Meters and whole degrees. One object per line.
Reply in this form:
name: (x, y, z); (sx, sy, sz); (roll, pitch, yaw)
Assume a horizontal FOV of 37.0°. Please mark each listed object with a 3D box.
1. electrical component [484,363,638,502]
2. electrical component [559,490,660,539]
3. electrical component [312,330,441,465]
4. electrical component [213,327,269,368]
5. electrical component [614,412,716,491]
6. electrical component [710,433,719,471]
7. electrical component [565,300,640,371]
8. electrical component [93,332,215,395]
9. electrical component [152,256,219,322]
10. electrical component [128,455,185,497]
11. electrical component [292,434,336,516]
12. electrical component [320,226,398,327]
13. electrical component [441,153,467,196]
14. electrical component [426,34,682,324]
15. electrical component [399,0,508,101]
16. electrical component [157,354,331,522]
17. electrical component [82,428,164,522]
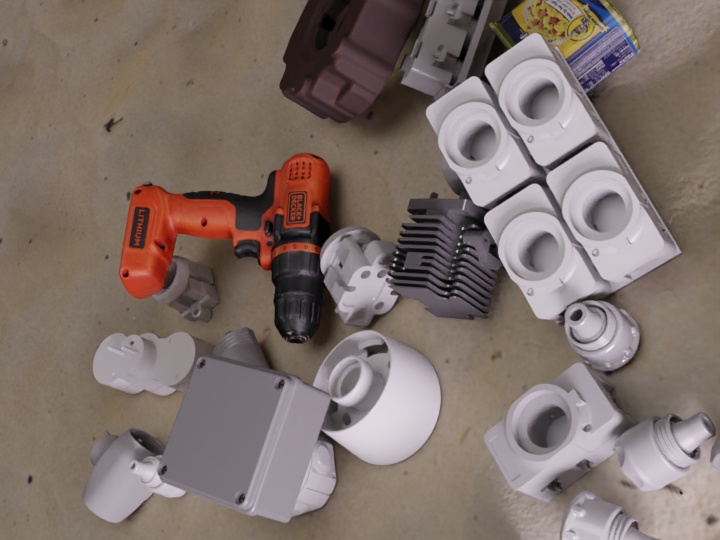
electrical component: (0.139, 0.113, 0.752); (0.089, 0.056, 0.050); (-41, 50, 15)
electrical component: (0.166, 0.176, 0.710); (0.062, 0.048, 0.048); (14, 78, 34)
electrical component: (0.010, 0.100, 0.868); (0.099, 0.064, 0.099); (-30, 42, 31)
electrical component: (-0.104, 0.087, 0.959); (0.043, 0.043, 0.081); (-40, 51, 16)
electrical component: (0.203, 0.115, 0.706); (0.062, 0.043, 0.043); (-39, 50, 32)
electrical component: (0.252, 0.104, 0.679); (0.043, 0.043, 0.062); (24, 83, 42)
electrical component: (0.166, 0.042, 0.761); (0.048, 0.062, 0.048); (-17, 60, 31)
electrical component: (-0.205, 0.084, 1.017); (0.138, 0.074, 0.052); (-3, 67, 36)
electrical component: (-0.172, 0.015, 1.037); (0.048, 0.055, 0.066); (-35, 52, 19)
electrical component: (-0.181, 0.181, 0.960); (0.035, 0.061, 0.035); (-17, 60, 31)
electrical component: (-0.062, 0.163, 0.886); (0.080, 0.051, 0.080); (-17, 60, 31)
electrical component: (0.000, 0.000, 0.909); (0.057, 0.058, 0.078); (58, 132, 43)
electrical component: (0.109, -0.109, 0.888); (0.077, 0.044, 0.079); (-18, 59, 30)
electrical component: (0.138, -0.068, 0.796); (0.105, 0.060, 0.186); (-33, 72, 21)
electrical component: (0.083, -0.210, 0.935); (0.079, 0.063, 0.121); (147, 143, -76)
electrical component: (-0.092, 0.131, 0.849); (0.109, 0.056, 0.108); (9, 75, 40)
electrical component: (-0.227, 0.181, 1.007); (0.077, 0.044, 0.079); (-54, 48, 4)
